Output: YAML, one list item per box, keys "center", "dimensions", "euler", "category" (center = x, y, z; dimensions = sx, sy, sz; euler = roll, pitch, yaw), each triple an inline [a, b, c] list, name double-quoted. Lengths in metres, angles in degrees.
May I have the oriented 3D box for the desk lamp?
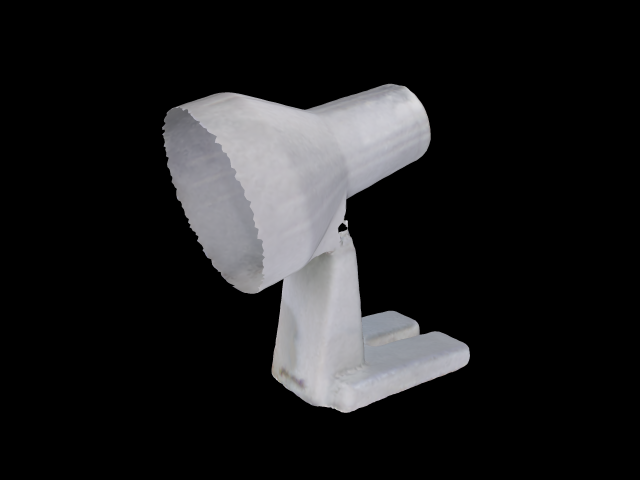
- center: [0.004, 0.001, 0.400]
  dimensions: [0.204, 0.214, 0.117]
  euler: [-10, 18, -33]
  category: "desk lamp"
